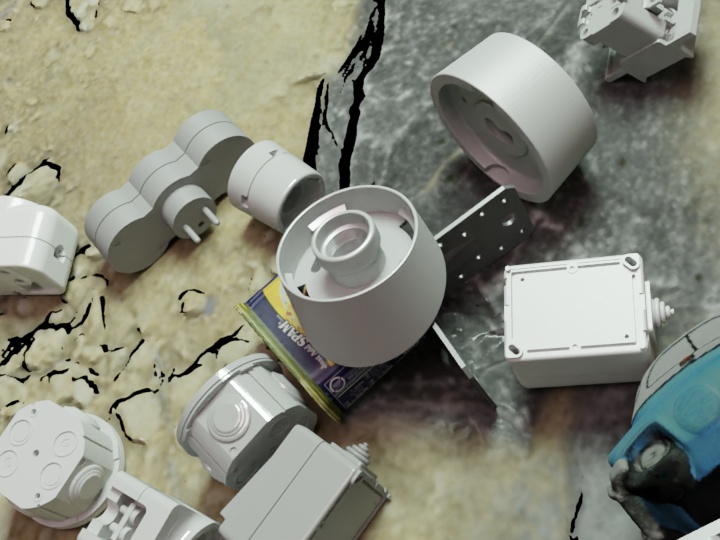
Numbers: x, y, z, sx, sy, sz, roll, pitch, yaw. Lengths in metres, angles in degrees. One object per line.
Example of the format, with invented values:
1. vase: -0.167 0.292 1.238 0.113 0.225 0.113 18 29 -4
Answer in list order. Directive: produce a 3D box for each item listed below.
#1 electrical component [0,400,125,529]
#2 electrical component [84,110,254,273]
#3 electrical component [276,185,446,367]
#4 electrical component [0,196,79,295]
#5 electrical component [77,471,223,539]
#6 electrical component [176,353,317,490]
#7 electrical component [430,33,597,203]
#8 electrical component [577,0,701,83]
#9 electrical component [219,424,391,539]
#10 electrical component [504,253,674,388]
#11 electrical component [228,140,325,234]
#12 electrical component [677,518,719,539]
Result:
1. electrical component: -0.205 0.131 0.729 0.080 0.051 0.080 -9 62 17
2. electrical component: -0.130 -0.048 0.788 0.138 0.052 0.073 -43 58 -3
3. electrical component: 0.000 0.000 0.649 0.099 0.064 0.099 -14 47 15
4. electrical component: -0.269 -0.018 0.826 0.095 0.053 0.059 -1 65 21
5. electrical component: -0.117 0.166 0.654 0.056 0.089 0.050 22 74 28
6. electrical component: -0.071 0.097 0.678 0.080 0.080 0.051 -46 63 -5
7. electrical component: 0.105 -0.103 0.697 0.060 0.108 0.108 -43 58 -10
8. electrical component: 0.184 -0.162 0.711 0.081 0.064 0.042 -26 45 58
9. electrical component: -0.031 0.139 0.651 0.061 0.061 0.096 31 79 30
10. electrical component: 0.138 0.033 0.640 0.096 0.061 0.061 -6 63 18
11. electrical component: -0.058 -0.057 0.765 0.047 0.055 0.055 33 80 27
12. electrical component: 0.174 0.178 0.532 0.150 0.089 0.061 -28 49 6
